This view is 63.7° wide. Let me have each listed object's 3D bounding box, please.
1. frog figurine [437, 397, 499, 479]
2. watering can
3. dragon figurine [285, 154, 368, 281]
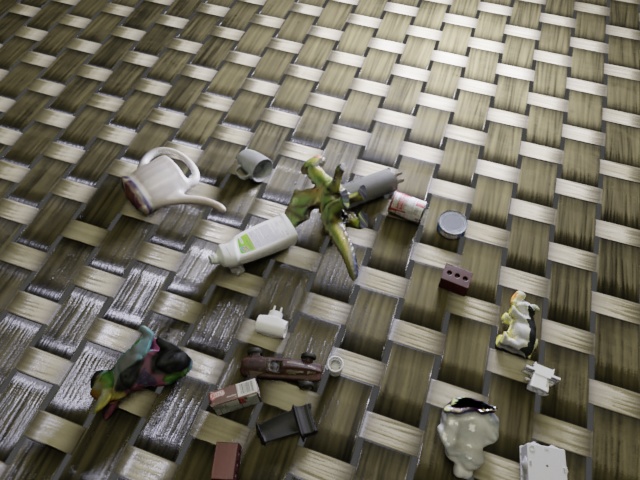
[{"bbox_3d":[0.336,0.446,1.164,0.137,0.123,0.159,-2,92,-10],"label":"frog figurine"},{"bbox_3d":[-0.454,-0.152,1.548,0.226,0.101,0.352,-35,62,-19],"label":"watering can"},{"bbox_3d":[0.004,-0.074,1.478,0.241,0.121,0.417,-13,64,34],"label":"dragon figurine"}]
